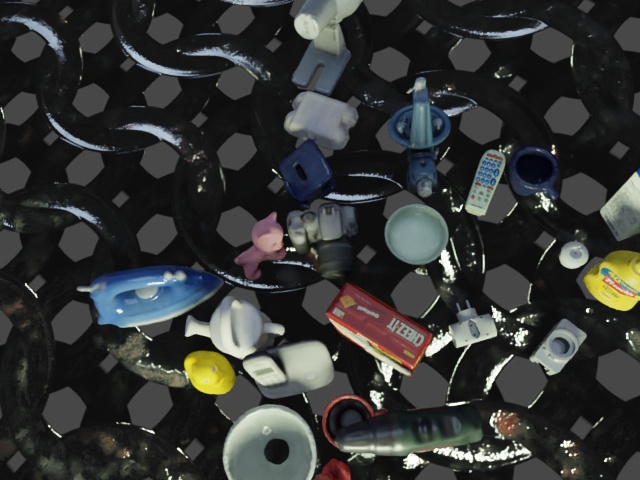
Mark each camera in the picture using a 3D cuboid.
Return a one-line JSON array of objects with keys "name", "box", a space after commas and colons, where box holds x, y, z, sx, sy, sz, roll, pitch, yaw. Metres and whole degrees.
[{"name": "camera", "box": [0.010, 0.004, 1.123, 0.143, 0.101, 0.137, -8, 71, 5]}]

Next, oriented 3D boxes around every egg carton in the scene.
[{"name": "egg carton", "box": [0.002, -0.254, 1.224, 0.150, 0.069, 0.107, 21, 76, 13]}]

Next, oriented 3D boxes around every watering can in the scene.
[{"name": "watering can", "box": [-0.157, 0.162, 1.044, 0.173, 0.194, 0.101, -21, 71, 0]}]

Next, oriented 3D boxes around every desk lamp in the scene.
[{"name": "desk lamp", "box": [0.012, -0.452, 1.211, 0.117, 0.214, 0.203, 21, 76, 14]}]

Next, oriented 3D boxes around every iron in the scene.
[{"name": "iron", "box": [-0.330, 0.089, 1.117, 0.258, 0.141, 0.118, -12, 71, 3]}]

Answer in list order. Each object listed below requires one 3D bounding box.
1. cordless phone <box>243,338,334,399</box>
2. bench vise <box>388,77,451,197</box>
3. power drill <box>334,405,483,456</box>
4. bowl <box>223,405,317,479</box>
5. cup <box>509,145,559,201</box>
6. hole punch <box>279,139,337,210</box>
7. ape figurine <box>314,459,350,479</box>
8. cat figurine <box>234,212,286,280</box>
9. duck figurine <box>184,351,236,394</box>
[{"name": "cordless phone", "box": [-0.056, 0.221, 1.016, 0.147, 0.185, 0.094, -18, 71, 2]}, {"name": "bench vise", "box": [0.206, -0.198, 1.100, 0.121, 0.220, 0.207, -21, 71, 1]}, {"name": "power drill", "box": [0.146, 0.318, 0.947, 0.229, 0.208, 0.075, -10, 71, 4]}, {"name": "bowl", "box": [-0.083, 0.382, 1.026, 0.167, 0.075, 0.167, -2, 72, 7]}, {"name": "cup", "box": [0.415, -0.114, 1.112, 0.091, 0.095, 0.117, -31, 71, -3]}, {"name": "hole punch", "box": [-0.027, -0.135, 1.178, 0.101, 0.091, 0.108, -30, 71, -3]}, {"name": "ape figurine", "box": [0.016, 0.423, 0.991, 0.078, 0.092, 0.076, -17, 71, 2]}, {"name": "cat figurine", "box": [-0.117, 0.009, 1.129, 0.128, 0.118, 0.067, -41, 72, -6]}, {"name": "duck figurine", "box": [-0.216, 0.247, 1.081, 0.104, 0.086, 0.077, 29, 78, 15]}]
